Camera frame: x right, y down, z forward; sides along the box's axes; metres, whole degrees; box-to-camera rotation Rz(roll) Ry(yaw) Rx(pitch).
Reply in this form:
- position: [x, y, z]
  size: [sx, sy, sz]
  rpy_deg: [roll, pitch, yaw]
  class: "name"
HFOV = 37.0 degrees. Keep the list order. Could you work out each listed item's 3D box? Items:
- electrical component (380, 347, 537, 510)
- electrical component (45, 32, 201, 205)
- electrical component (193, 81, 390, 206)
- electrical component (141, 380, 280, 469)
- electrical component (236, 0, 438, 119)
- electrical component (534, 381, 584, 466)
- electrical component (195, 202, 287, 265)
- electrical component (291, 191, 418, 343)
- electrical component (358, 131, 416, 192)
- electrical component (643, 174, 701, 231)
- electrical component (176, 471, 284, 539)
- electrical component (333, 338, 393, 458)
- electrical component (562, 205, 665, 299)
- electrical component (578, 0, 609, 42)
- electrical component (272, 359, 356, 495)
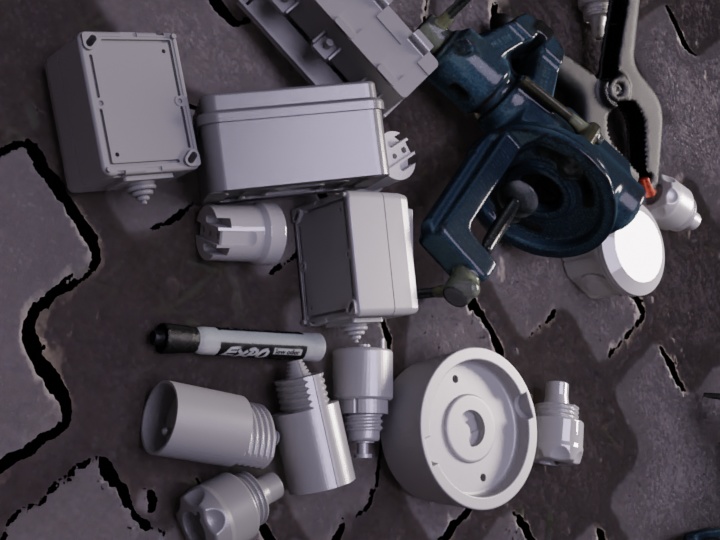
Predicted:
- position: [0.063, 0.110, 0.741]
  size: [0.108, 0.060, 0.108]
  rpy_deg: [9, 76, -37]
  class: "electrical component"
- position: [-0.138, -0.083, 0.621]
  size: [0.062, 0.061, 0.096]
  rpy_deg: [-9, 87, -39]
  class: "electrical component"
- position: [-0.045, -0.077, 0.662]
  size: [0.113, 0.078, 0.057]
  rpy_deg: [-7, 88, -13]
  class: "electrical component"
- position: [-0.084, 0.094, 0.640]
  size: [0.081, 0.043, 0.043]
  rpy_deg: [17, 71, -35]
  class: "electrical component"
- position: [-0.010, -0.160, 0.719]
  size: [0.121, 0.063, 0.078]
  rpy_deg: [47, 64, -8]
  class: "electrical component"
- position: [0.149, 0.116, 0.820]
  size: [0.043, 0.043, 0.062]
  rpy_deg: [19, 68, -34]
  class: "electrical component"
- position: [-0.075, -0.023, 0.674]
  size: [0.046, 0.040, 0.040]
  rpy_deg: [0, 81, -33]
  class: "electrical component"
- position: [0.000, 0.000, 0.713]
  size: [0.061, 0.062, 0.096]
  rpy_deg: [0, 81, -38]
  class: "electrical component"
- position: [0.011, -0.074, 0.747]
  size: [0.040, 0.046, 0.040]
  rpy_deg: [8, 76, -37]
  class: "electrical component"
- position: [0.278, -0.055, 0.956]
  size: [0.062, 0.043, 0.043]
  rpy_deg: [26, 66, -33]
  class: "electrical component"
- position: [-0.074, 0.140, 0.639]
  size: [0.062, 0.043, 0.043]
  rpy_deg: [-22, 95, -40]
  class: "electrical component"
- position: [0.002, 0.085, 0.712]
  size: [0.040, 0.040, 0.078]
  rpy_deg: [8, 76, -37]
  class: "electrical component"
- position: [0.210, -0.016, 0.890]
  size: [0.080, 0.051, 0.080]
  rpy_deg: [9, 76, -37]
  class: "electrical component"
- position: [0.208, -0.231, 0.942]
  size: [0.035, 0.035, 0.061]
  rpy_deg: [7, 78, -37]
  class: "electrical component"
- position: [-0.033, 0.097, 0.680]
  size: [0.043, 0.043, 0.081]
  rpy_deg: [-11, 88, -39]
  class: "electrical component"
